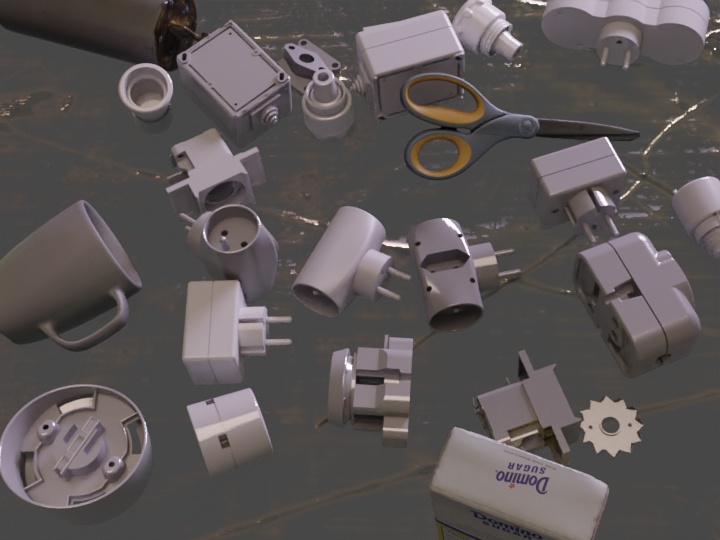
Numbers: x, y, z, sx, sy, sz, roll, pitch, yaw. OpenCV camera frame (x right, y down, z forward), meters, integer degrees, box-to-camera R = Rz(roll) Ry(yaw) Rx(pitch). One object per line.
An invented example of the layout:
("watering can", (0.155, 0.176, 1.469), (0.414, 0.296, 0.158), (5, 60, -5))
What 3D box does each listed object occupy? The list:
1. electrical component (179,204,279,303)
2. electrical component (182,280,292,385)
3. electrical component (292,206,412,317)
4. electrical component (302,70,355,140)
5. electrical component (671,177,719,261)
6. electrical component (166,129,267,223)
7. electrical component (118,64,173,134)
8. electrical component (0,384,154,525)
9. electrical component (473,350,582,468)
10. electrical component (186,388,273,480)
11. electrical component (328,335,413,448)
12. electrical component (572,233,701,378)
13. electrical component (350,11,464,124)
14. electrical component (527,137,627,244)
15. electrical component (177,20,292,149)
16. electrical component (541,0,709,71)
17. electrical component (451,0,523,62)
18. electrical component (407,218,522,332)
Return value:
("electrical component", (-0.106, -0.020, 0.828), (0.079, 0.077, 0.044), (30, 66, 20))
("electrical component", (-0.089, 0.046, 0.805), (0.077, 0.047, 0.065), (-2, 61, 2))
("electrical component", (0.000, 0.000, 0.827), (0.079, 0.043, 0.077), (22, 64, 16))
("electrical component", (-0.028, -0.141, 0.902), (0.043, 0.062, 0.043), (-2, 59, 4))
("electrical component", (0.272, -0.035, 0.828), (0.040, 0.040, 0.078), (-16, 60, -5))
("electrical component", (-0.122, -0.079, 0.884), (0.081, 0.042, 0.063), (-26, 59, -11))
("electrical component", (-0.178, -0.141, 0.912), (0.044, 0.065, 0.044), (1, 76, -4))
("electrical component", (-0.196, 0.129, 0.755), (0.099, 0.064, 0.099), (-2, 60, 3))
("electrical component", (0.117, 0.104, 0.758), (0.064, 0.042, 0.081), (-18, 59, -4))
("electrical component", (-0.092, 0.115, 0.762), (0.047, 0.055, 0.055), (-19, 60, -11))
("electrical component", (0.008, 0.086, 0.769), (0.057, 0.058, 0.078), (3, 60, 3))
("electrical component", (0.205, 0.023, 0.791), (0.059, 0.053, 0.095), (-20, 60, -7))
("electrical component", (0.035, -0.174, 0.916), (0.096, 0.061, 0.061), (-16, 59, -5))
("electrical component", (0.177, -0.054, 0.843), (0.066, 0.047, 0.076), (-18, 60, -6))
("electrical component", (-0.102, -0.151, 0.919), (0.062, 0.061, 0.096), (-39, 72, -17))
("electrical component", (0.224, -0.201, 0.922), (0.138, 0.052, 0.073), (12, 62, 12))
("electrical component", (0.113, -0.206, 0.940), (0.062, 0.048, 0.048), (39, 69, 16))
("electrical component", (0.082, 0.001, 0.821), (0.079, 0.043, 0.077), (-11, 59, -2))
